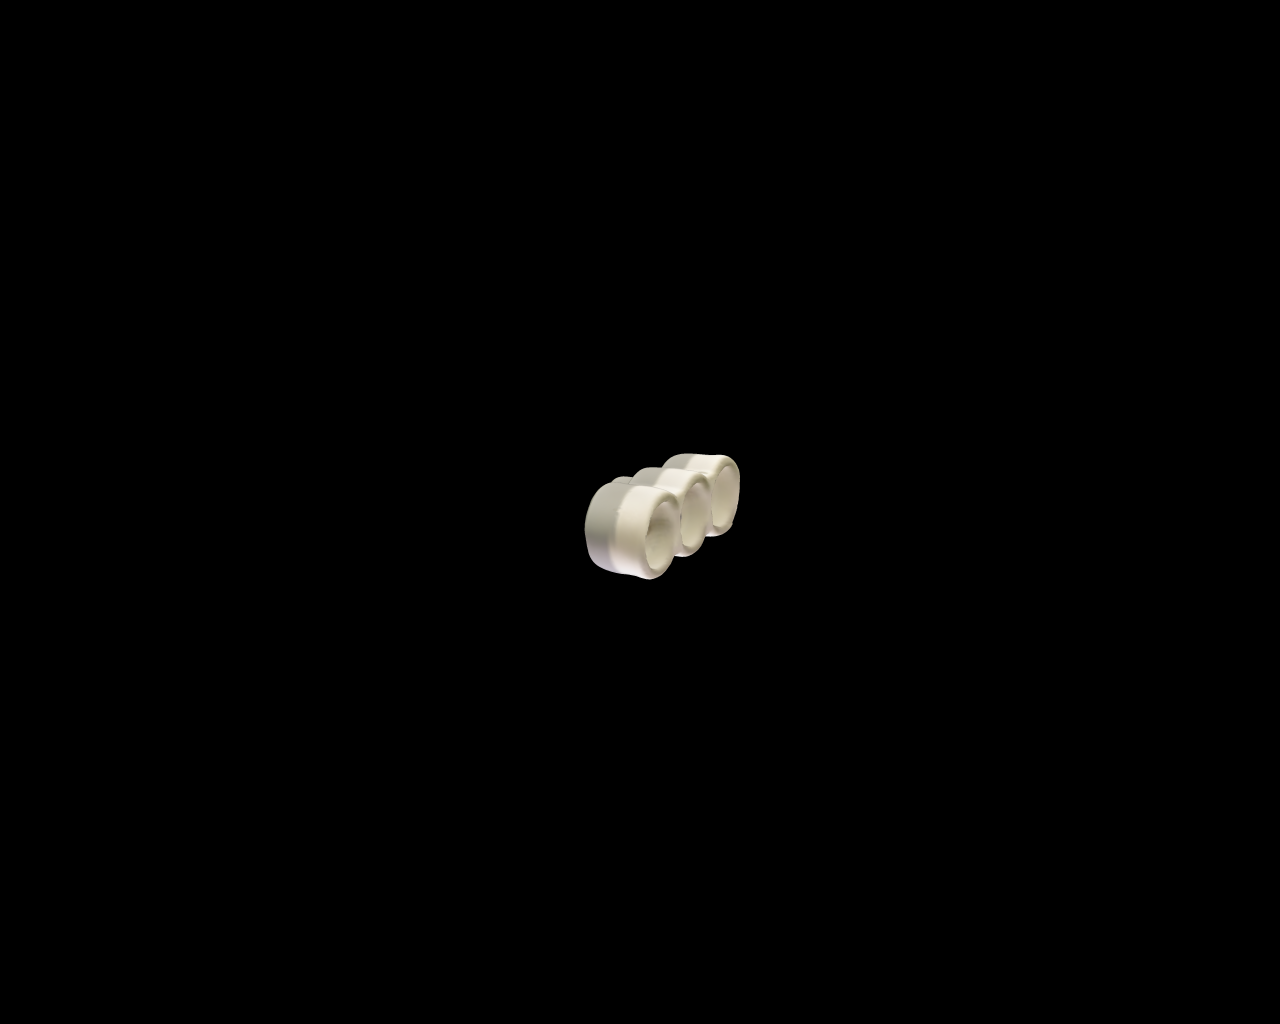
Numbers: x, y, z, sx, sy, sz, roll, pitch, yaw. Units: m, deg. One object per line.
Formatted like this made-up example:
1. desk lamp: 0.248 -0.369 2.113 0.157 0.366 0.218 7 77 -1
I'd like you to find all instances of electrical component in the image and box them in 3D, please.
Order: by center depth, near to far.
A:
1. electrical component: 0.001 -0.003 0.650 0.074 0.052 0.138 8 18 27
